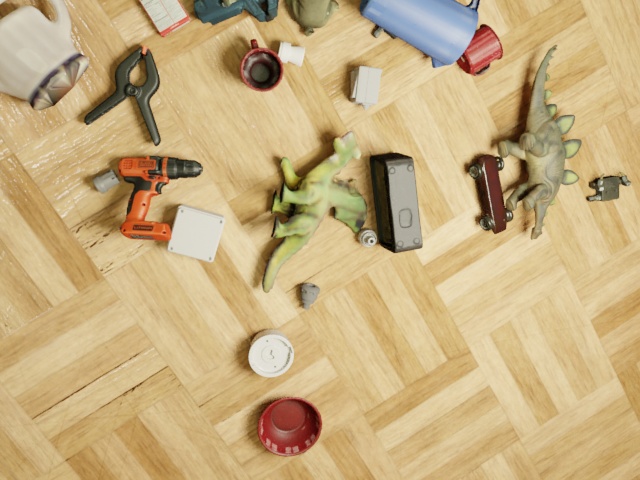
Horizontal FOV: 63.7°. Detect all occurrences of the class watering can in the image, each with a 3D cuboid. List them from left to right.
[{"bbox_3d":[-0.631,-0.355,1.049,0.348,0.105,0.222,-45,104,0],"label":"watering can"}]

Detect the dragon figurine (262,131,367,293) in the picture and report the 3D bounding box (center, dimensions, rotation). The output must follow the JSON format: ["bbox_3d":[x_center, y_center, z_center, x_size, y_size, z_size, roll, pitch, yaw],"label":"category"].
[{"bbox_3d":[0.004,-0.061,1.214,0.243,0.124,0.405,5,108,-19],"label":"dragon figurine"}]
